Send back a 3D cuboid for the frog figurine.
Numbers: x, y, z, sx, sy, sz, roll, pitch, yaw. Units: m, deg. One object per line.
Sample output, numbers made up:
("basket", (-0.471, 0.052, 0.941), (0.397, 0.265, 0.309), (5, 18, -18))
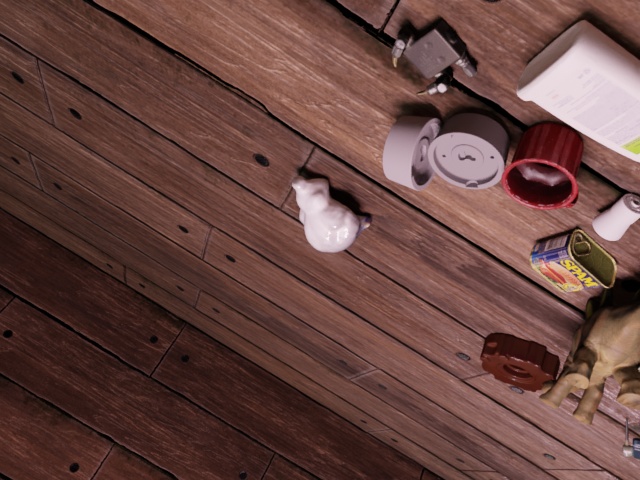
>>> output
("frog figurine", (0.003, -0.051, 1.006), (0.157, 0.123, 0.138), (38, 172, -36))
